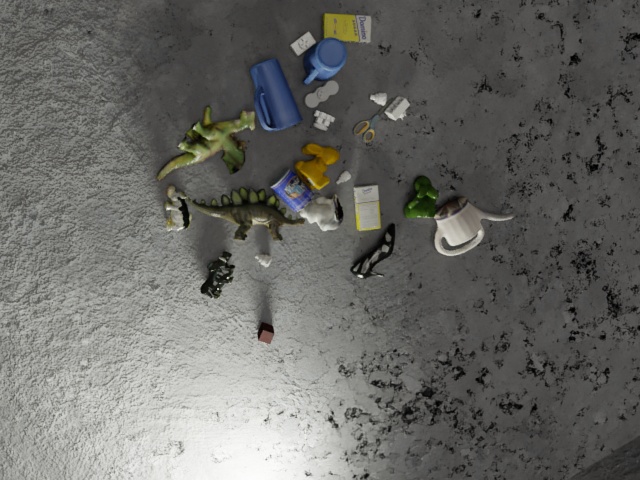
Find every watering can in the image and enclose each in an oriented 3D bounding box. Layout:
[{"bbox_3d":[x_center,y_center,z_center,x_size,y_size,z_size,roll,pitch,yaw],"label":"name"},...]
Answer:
[{"bbox_3d":[0.608,-0.083,2.103,0.348,0.105,0.222,-33,107,-1],"label":"watering can"}]

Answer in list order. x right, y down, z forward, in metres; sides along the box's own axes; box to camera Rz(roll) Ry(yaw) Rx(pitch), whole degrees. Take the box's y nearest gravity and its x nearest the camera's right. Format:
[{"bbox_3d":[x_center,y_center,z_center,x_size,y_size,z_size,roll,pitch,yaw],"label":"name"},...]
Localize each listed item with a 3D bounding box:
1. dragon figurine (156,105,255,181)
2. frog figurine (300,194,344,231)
[{"bbox_3d":[-0.383,-0.324,1.868,0.240,0.124,0.407,34,104,-25],"label":"dragon figurine"},{"bbox_3d":[0.006,-0.100,1.992,0.159,0.122,0.138,-12,82,20],"label":"frog figurine"}]
